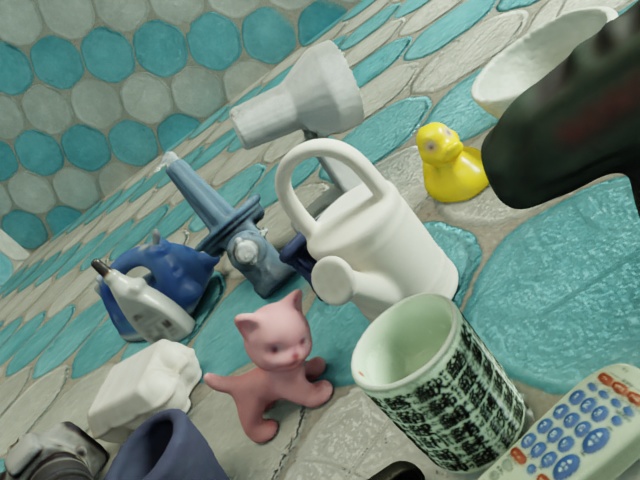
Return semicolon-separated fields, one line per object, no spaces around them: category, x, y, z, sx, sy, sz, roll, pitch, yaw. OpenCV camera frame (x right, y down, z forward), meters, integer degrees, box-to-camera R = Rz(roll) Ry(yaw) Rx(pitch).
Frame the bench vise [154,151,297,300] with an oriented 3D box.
bench vise;-0.124;-0.035;0.785;0.122;0.220;0.206;-49;25;-19

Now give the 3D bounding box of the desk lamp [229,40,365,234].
desk lamp;-0.009;-0.134;0.794;0.203;0.214;0.117;-40;23;0

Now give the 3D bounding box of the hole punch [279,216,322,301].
hole punch;0.006;0.002;0.684;0.108;0.091;0.101;-38;23;6

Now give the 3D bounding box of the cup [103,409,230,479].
cup;-0.135;0.220;0.506;0.117;0.095;0.091;-38;23;5

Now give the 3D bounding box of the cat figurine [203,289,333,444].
cat figurine;-0.050;0.112;0.542;0.128;0.118;0.067;-37;24;8

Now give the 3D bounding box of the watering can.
watering can;0.037;-0.006;0.521;0.101;0.194;0.172;-36;24;10

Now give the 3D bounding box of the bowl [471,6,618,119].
bowl;0.260;-0.180;0.643;0.167;0.075;0.167;-33;24;17

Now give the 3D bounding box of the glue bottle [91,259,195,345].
glue bottle;-0.268;0.089;0.843;0.078;0.173;0.037;-29;26;25

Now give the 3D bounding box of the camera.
camera;-0.321;0.290;0.659;0.143;0.101;0.136;-50;25;-22

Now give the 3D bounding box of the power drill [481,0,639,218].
power drill;0.217;-0.049;0.305;0.229;0.209;0.075;-24;28;33

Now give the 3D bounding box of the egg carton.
egg carton;-0.221;0.191;0.721;0.150;0.069;0.107;-30;25;23

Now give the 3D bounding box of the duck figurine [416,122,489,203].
duck figurine;0.142;-0.098;0.662;0.077;0.086;0.104;-41;23;-1

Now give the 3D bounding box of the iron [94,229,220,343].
iron;-0.293;0.078;0.941;0.257;0.142;0.118;-27;27;28
